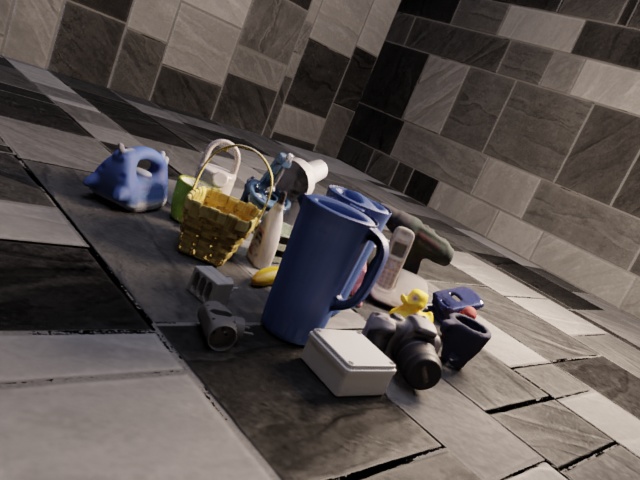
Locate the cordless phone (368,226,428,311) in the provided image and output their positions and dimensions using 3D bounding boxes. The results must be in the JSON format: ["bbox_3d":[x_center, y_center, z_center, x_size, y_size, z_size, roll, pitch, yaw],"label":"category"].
[{"bbox_3d":[0.199,0.071,1.336,0.148,0.185,0.094,20,14,-12],"label":"cordless phone"}]

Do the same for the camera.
[{"bbox_3d":[0.154,0.188,0.998,0.143,0.101,0.136,20,14,-12],"label":"camera"}]

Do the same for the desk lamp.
[{"bbox_3d":[-0.059,-0.132,1.628,0.117,0.213,0.204,28,14,20],"label":"desk lamp"}]

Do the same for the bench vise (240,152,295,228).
[{"bbox_3d":[-0.150,-0.148,1.529,0.206,0.220,0.122,33,17,36],"label":"bench vise"}]

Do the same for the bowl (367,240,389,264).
[{"bbox_3d":[0.142,0.030,1.634,0.167,0.075,0.167,22,14,-5],"label":"bowl"}]

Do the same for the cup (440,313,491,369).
[{"bbox_3d":[0.272,0.204,1.139,0.118,0.095,0.091,14,16,-32],"label":"cup"}]

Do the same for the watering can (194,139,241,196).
[{"bbox_3d":[-0.260,-0.157,1.444,0.101,0.194,0.172,11,18,-41],"label":"watering can"}]

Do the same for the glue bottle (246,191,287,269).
[{"bbox_3d":[-0.108,-0.026,1.237,0.037,0.173,0.078,13,17,-34],"label":"glue bottle"}]

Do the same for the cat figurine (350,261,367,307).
[{"bbox_3d":[0.077,0.070,1.286,0.067,0.118,0.127,19,14,-15],"label":"cat figurine"}]

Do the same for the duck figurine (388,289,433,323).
[{"bbox_3d":[0.210,0.151,1.261,0.105,0.086,0.077,17,15,-23],"label":"duck figurine"}]

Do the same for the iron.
[{"bbox_3d":[-0.404,-0.151,1.300,0.118,0.141,0.259,26,14,12],"label":"iron"}]

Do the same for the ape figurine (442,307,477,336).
[{"bbox_3d":[0.316,0.190,1.272,0.078,0.092,0.076,23,14,0],"label":"ape figurine"}]

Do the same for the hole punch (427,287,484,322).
[{"bbox_3d":[0.334,0.161,1.413,0.101,0.091,0.108,17,15,-23],"label":"hole punch"}]

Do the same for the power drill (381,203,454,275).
[{"bbox_3d":[0.203,0.039,1.414,0.230,0.208,0.075,21,14,-8],"label":"power drill"}]
